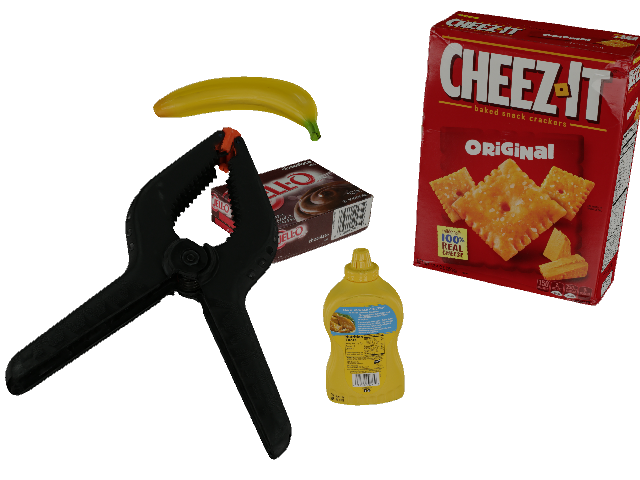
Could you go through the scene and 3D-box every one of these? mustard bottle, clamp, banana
[{"bbox_3d":[0.051,0.101,1.282,0.096,0.192,0.058,-2,20,1],"label":"mustard bottle"},{"bbox_3d":[-0.071,0.026,0.645,0.164,0.210,0.036,20,-30,2],"label":"clamp"},{"bbox_3d":[-0.084,-0.152,1.169,0.198,0.037,0.069,9,43,18],"label":"banana"}]

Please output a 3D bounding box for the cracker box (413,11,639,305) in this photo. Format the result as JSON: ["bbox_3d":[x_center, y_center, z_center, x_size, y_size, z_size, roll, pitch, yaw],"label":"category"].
[{"bbox_3d":[0.167,-0.066,0.874,0.164,0.214,0.072,14,28,24],"label":"cracker box"}]

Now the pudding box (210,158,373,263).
[{"bbox_3d":[-0.025,-0.028,0.926,0.113,0.039,0.090,-18,37,-36],"label":"pudding box"}]
